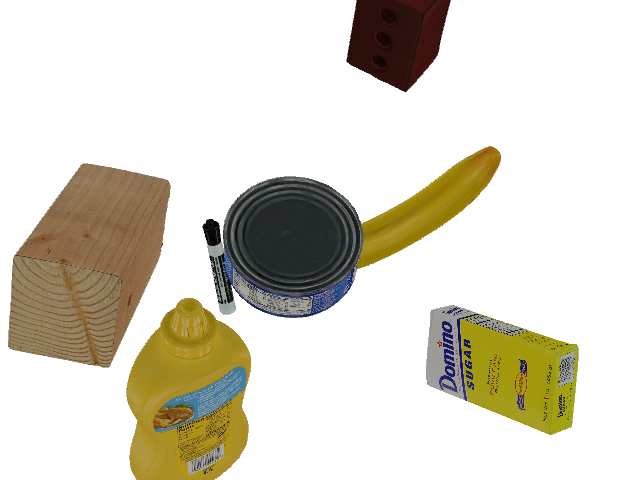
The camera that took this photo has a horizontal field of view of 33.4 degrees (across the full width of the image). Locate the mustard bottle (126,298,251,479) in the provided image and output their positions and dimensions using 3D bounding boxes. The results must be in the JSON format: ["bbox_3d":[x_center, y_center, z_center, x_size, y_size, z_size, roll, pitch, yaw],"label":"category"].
[{"bbox_3d":[-0.098,0.112,0.801,0.096,0.192,0.058,-23,53,-26],"label":"mustard bottle"}]

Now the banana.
[{"bbox_3d":[0.068,-0.017,0.907,0.198,0.037,0.069,-27,-18,10],"label":"banana"}]

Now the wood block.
[{"bbox_3d":[-0.202,0.015,0.959,0.090,0.091,0.206,11,25,-1],"label":"wood block"}]

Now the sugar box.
[{"bbox_3d":[0.193,0.137,1.160,0.048,0.093,0.177,-10,18,-43],"label":"sugar box"}]

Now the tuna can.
[{"bbox_3d":[-0.017,0.004,0.661,0.086,0.086,0.034,0,-33,-5],"label":"tuna can"}]

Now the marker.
[{"bbox_3d":[-0.115,0.030,1.210,0.020,0.121,0.020,-6,30,4],"label":"marker"}]

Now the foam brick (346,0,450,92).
[{"bbox_3d":[0.056,-0.155,0.753,0.053,0.051,0.078,29,-34,14],"label":"foam brick"}]
